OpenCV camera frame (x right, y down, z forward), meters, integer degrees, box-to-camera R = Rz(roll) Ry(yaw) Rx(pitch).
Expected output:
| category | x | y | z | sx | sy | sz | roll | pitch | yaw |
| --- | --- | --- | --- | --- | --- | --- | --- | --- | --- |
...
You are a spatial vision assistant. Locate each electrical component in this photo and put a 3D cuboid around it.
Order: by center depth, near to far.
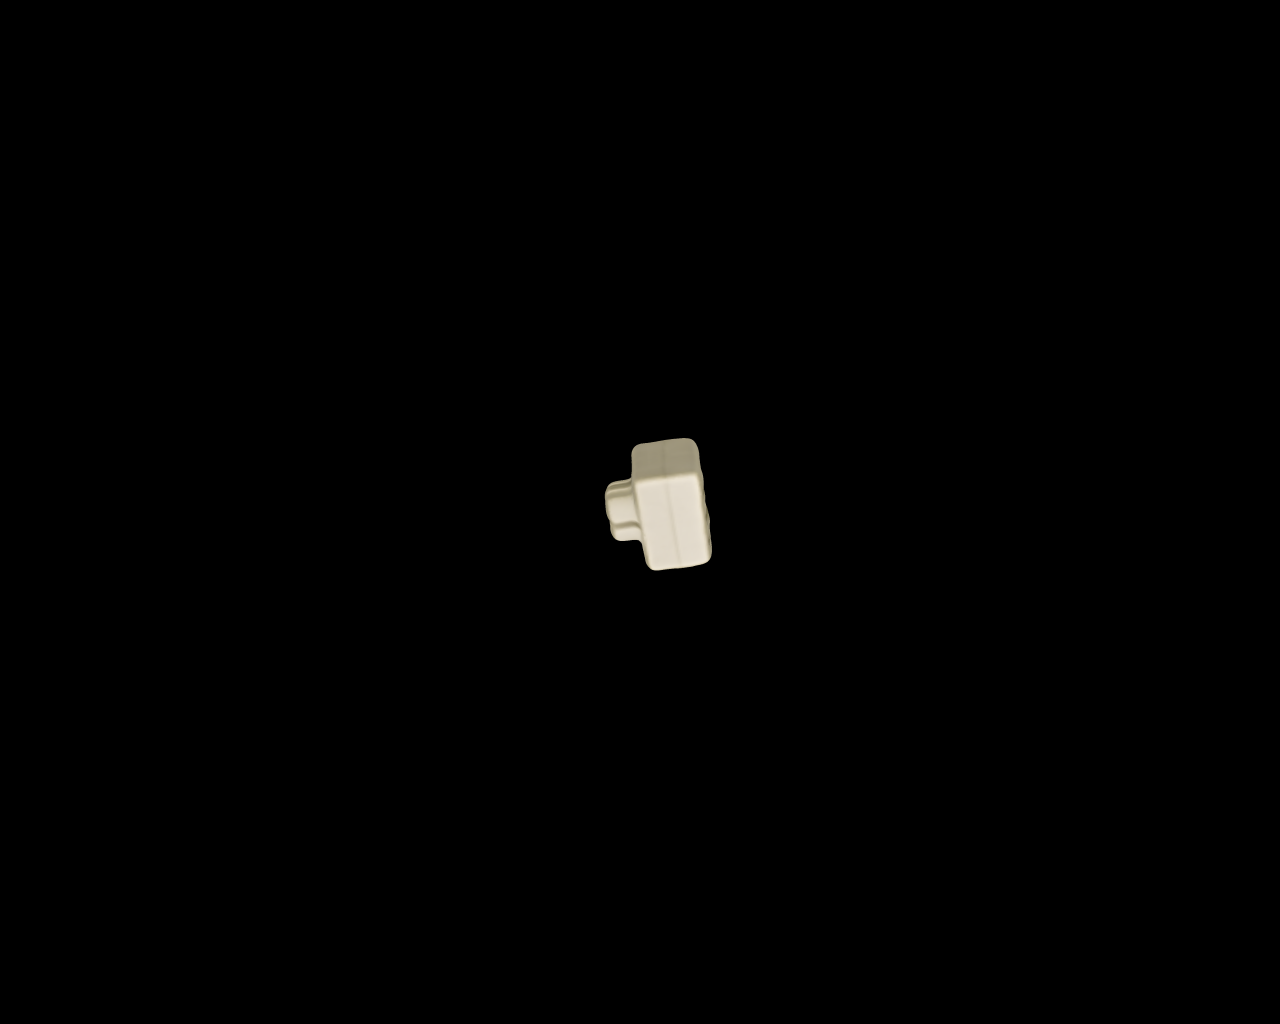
| category | x | y | z | sx | sy | sz | roll | pitch | yaw |
| --- | --- | --- | --- | --- | --- | --- | --- | --- | --- |
| electrical component | 0.001 | -0.003 | 0.650 | 0.077 | 0.065 | 0.047 | -7 | 32 | 5 |
